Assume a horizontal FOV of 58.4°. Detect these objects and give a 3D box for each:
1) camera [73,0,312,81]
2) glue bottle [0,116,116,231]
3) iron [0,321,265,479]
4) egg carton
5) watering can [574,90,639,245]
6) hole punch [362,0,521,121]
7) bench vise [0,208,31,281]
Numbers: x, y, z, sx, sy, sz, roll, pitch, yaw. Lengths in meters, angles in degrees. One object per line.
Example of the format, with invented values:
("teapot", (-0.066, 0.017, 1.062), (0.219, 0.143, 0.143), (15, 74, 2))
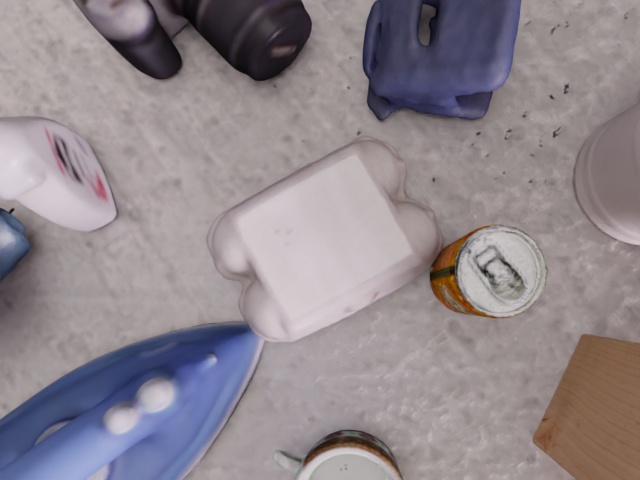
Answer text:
("camera", (-0.084, -0.174, 0.405), (0.143, 0.101, 0.137), (-43, 83, -1))
("glue bottle", (-0.188, -0.052, 0.363), (0.037, 0.173, 0.078), (-29, 83, 0))
("iron", (-0.149, 0.133, 0.358), (0.258, 0.141, 0.118), (-38, 83, -1))
("egg carton", (0.004, 0.001, 0.399), (0.150, 0.069, 0.107), (-30, 83, 0))
("watering can", (0.235, -0.048, 0.328), (0.101, 0.194, 0.173), (-27, 83, 1))
("hole punch", (0.082, -0.144, 0.398), (0.101, 0.091, 0.109), (7, 85, 4))
("bench vise", (-0.288, 0.060, 0.334), (0.121, 0.220, 0.207), (21, 86, 5))
